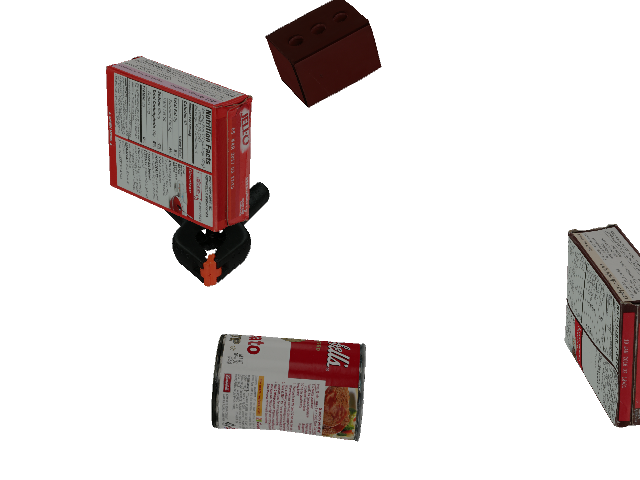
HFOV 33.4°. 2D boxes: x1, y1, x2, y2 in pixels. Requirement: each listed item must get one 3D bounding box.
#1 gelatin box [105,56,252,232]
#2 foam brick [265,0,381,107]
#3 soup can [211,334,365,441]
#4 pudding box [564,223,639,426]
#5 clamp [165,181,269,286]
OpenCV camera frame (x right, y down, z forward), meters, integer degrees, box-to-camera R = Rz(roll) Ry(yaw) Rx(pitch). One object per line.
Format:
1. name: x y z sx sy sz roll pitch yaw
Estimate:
1. gelatin box: -0.078 -0.054 0.585 0.089 0.073 0.030 23 34 33
2. foam brick: 0.004 -0.161 0.913 0.078 0.051 0.053 -30 46 -10
3. soup can: -0.022 0.102 0.746 0.102 0.068 0.068 4 0 1
4. pudding box: 0.191 0.052 0.689 0.039 0.090 0.113 -6 25 -4
5. clamp: -0.102 -0.014 1.105 0.120 0.039 0.171 -11 37 -7
